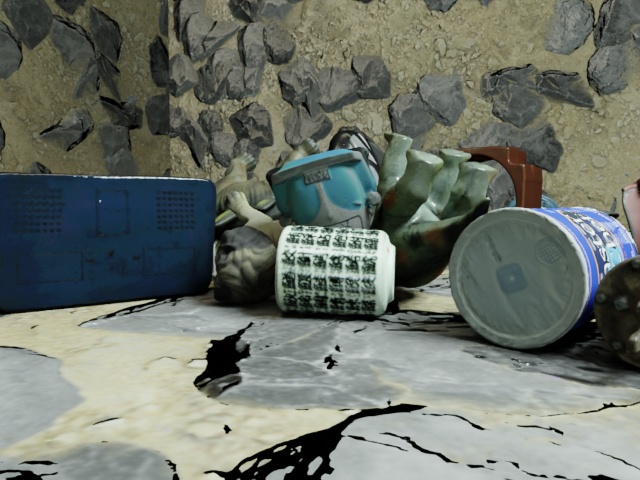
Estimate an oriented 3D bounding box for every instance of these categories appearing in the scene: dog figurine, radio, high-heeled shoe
[{"bbox_3d":[-0.039,0.022,0.620,0.172,0.121,0.191,-4,19,-13],"label":"dog figurine"},{"bbox_3d":[-0.226,-0.003,0.561,0.229,0.131,0.073,-3,5,-34],"label":"radio"},{"bbox_3d":[0.095,-0.075,0.899,0.086,0.248,0.145,-39,1,40],"label":"high-heeled shoe"}]

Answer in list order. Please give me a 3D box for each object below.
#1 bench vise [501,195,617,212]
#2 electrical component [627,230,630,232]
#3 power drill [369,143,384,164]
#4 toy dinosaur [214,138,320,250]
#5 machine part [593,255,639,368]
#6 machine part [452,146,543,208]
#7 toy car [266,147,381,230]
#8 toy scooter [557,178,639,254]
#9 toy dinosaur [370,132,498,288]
[{"bbox_3d":[0.493,-0.037,1.149,0.224,0.128,0.240,2,11,19],"label":"bench vise"},{"bbox_3d":[0.488,0.009,0.957,0.115,0.058,0.134,2,5,1],"label":"electrical component"},{"bbox_3d":[0.152,-0.076,0.928,0.086,0.232,0.207,-29,7,-16],"label":"power drill"},{"bbox_3d":[-0.140,-0.048,0.842,0.472,0.105,0.198,-14,29,38],"label":"toy dinosaur"},{"bbox_3d":[0.268,0.041,0.391,0.243,0.079,0.079,-4,7,-43],"label":"machine part"},{"bbox_3d":[0.303,-0.069,1.004,0.087,0.200,0.202,0,4,-43],"label":"machine part"},{"bbox_3d":[0.011,-0.032,0.576,0.109,0.103,0.161,-12,-8,6],"label":"toy car"},{"bbox_3d":[0.304,0.000,0.565,0.075,0.135,0.184,-4,5,-31],"label":"toy scooter"},{"bbox_3d":[0.108,-0.012,0.616,0.131,0.192,0.405,13,17,5],"label":"toy dinosaur"}]
